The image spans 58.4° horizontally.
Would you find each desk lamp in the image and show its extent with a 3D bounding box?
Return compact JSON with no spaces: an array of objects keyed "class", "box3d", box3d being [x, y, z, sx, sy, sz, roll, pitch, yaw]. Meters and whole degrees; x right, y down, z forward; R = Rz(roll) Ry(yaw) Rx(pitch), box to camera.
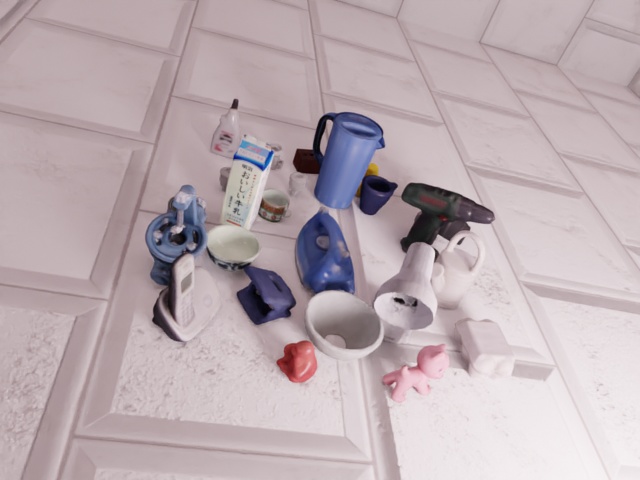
[{"class":"desk lamp","box3d":[0.172,0.119,1.192,0.118,0.213,0.203,22,37,1]}]

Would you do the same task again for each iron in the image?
[{"class":"iron","box3d":[0.012,0.005,1.313,0.119,0.141,0.257,3,41,-23]}]

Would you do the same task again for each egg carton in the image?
[{"class":"egg carton","box3d":[0.358,0.238,1.256,0.107,0.069,0.150,6,40,-19]}]

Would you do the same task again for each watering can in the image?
[{"class":"watering can","box3d":[0.318,0.066,1.342,0.100,0.194,0.173,33,39,14]}]

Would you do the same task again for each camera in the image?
[{"class":"camera","box3d":[0.338,-0.045,1.563,0.136,0.101,0.143,33,39,15]}]

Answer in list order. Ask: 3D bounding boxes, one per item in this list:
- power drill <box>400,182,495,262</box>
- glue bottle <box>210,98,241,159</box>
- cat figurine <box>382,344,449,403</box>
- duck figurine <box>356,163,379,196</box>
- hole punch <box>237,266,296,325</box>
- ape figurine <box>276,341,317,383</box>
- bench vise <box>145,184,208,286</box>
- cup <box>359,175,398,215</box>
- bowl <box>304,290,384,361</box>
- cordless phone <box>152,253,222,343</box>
[{"class":"power drill","box3d":[0.298,-0.040,1.450,0.229,0.208,0.076,30,38,11]},{"class":"glue bottle","box3d":[-0.243,-0.303,1.537,0.078,0.173,0.037,14,38,-9]},{"class":"cat figurine","box3d":[0.200,0.251,1.124,0.128,0.118,0.067,-7,46,-32]},{"class":"duck figurine","box3d":[0.137,-0.178,1.640,0.077,0.086,0.105,26,38,6]},{"class":"hole punch","box3d":[-0.106,0.104,1.177,0.101,0.091,0.108,-11,48,-35]},{"class":"ape figurine","box3d":[-0.036,0.220,1.068,0.076,0.092,0.078,16,38,-7]},{"class":"bench vise","box3d":[-0.286,-0.043,1.163,0.122,0.220,0.207,8,39,-16]},{"class":"cup","box3d":[0.155,-0.118,1.569,0.118,0.095,0.091,-11,48,-35]},{"class":"bowl","box3d":[0.040,0.186,1.162,0.167,0.075,0.167,13,38,-11]},{"class":"cordless phone","box3d":[-0.236,0.084,1.061,0.094,0.185,0.148,27,38,7]}]
